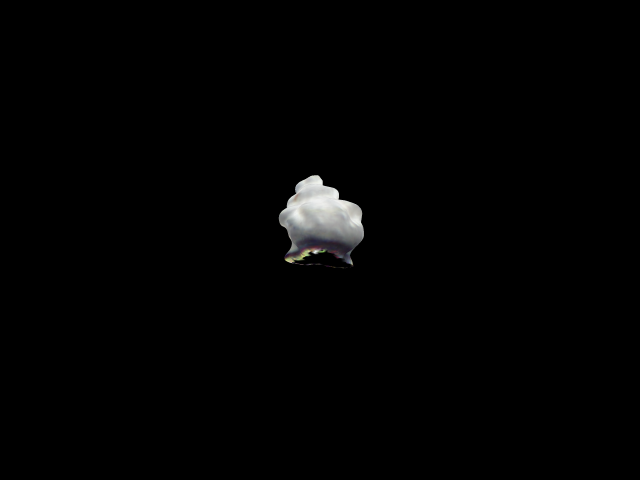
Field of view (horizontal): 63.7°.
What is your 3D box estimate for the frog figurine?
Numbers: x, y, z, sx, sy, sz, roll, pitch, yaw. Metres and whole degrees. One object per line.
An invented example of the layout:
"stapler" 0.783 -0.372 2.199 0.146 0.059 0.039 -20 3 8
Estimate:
"frog figurine" 0.003 -0.043 0.850 0.137 0.162 0.121 -3 -21 7
